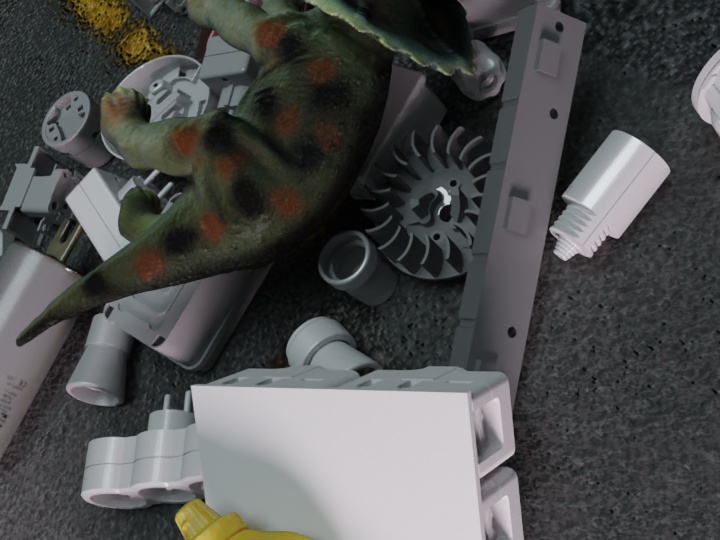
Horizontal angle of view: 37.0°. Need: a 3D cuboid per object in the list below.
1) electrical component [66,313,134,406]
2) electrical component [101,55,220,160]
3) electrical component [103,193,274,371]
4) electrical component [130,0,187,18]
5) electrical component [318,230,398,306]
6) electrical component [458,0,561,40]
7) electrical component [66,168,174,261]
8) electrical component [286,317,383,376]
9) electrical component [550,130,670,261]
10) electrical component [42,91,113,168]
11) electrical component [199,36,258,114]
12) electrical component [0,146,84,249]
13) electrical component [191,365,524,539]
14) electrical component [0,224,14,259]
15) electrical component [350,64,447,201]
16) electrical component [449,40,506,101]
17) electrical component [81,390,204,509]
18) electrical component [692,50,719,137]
[{"bbox_3d":[-0.195,0.066,0.824,0.044,0.044,0.065,-8,58,30],"label":"electrical component"},{"bbox_3d":[-0.154,-0.125,0.879,0.099,0.064,0.099,-14,65,33],"label":"electrical component"},{"bbox_3d":[-0.125,0.010,0.797,0.078,0.057,0.113,24,81,39],"label":"electrical component"},{"bbox_3d":[-0.173,-0.268,0.982,0.081,0.042,0.064,-51,52,1],"label":"electrical component"},{"bbox_3d":[0.000,0.000,0.729,0.040,0.046,0.040,-15,59,26],"label":"electrical component"},{"bbox_3d":[0.102,-0.231,0.775,0.078,0.057,0.113,-9,62,29],"label":"electrical component"},{"bbox_3d":[-0.178,-0.049,0.854,0.076,0.047,0.083,-44,63,13],"label":"electrical component"},{"bbox_3d":[-0.017,0.063,0.709,0.045,0.045,0.055,-48,50,3],"label":"electrical component"},{"bbox_3d":[0.147,-0.040,0.657,0.081,0.043,0.043,-52,50,0],"label":"electrical component"},{"bbox_3d":[-0.243,-0.122,0.947,0.055,0.047,0.055,-15,59,26],"label":"electrical component"},{"bbox_3d":[-0.090,-0.136,0.845,0.047,0.066,0.076,-1,66,32],"label":"electrical component"},{"bbox_3d":[-0.273,-0.063,0.941,0.064,0.042,0.081,4,69,31],"label":"electrical component"},{"bbox_3d":[-0.002,0.114,0.632,0.186,0.060,0.105,-2,97,32],"label":"electrical component"},{"bbox_3d":[-0.354,-0.007,0.954,0.089,0.056,0.050,-25,55,20],"label":"electrical component"},{"bbox_3d":[0.004,-0.103,0.778,0.100,0.048,0.099,24,81,39],"label":"electrical component"},{"bbox_3d":[0.077,-0.148,0.764,0.035,0.035,0.061,-40,49,9],"label":"electrical component"},{"bbox_3d":[-0.130,0.120,0.746,0.138,0.052,0.073,-12,60,27],"label":"electrical component"},{"bbox_3d":[0.235,-0.101,0.609,0.080,0.080,0.051,-33,58,14],"label":"electrical component"}]
